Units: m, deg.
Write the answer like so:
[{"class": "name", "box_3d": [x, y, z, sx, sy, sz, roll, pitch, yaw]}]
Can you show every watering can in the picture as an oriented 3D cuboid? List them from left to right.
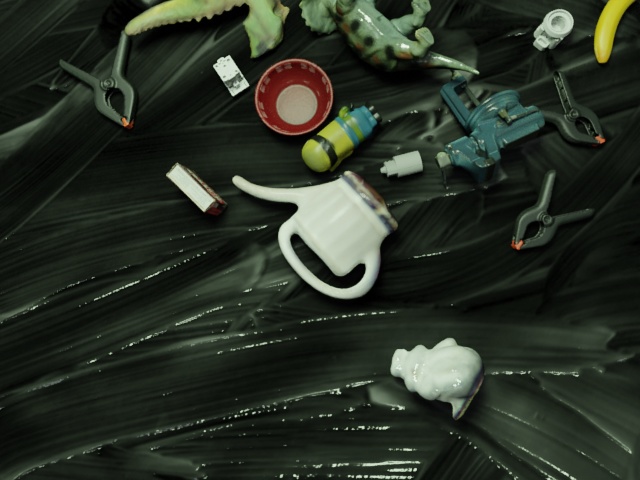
[{"class": "watering can", "box_3d": [0.003, -0.051, 1.017, 0.224, 0.103, 0.349, -41, 84, -2]}]

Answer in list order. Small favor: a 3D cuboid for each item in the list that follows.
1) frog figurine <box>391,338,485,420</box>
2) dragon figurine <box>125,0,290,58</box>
[{"class": "frog figurine", "box_3d": [0.221, 0.239, 0.971, 0.160, 0.120, 0.140, 32, 55, 15]}, {"class": "dragon figurine", "box_3d": [-0.183, -0.494, 1.083, 0.410, 0.122, 0.242, -44, 91, 0]}]
